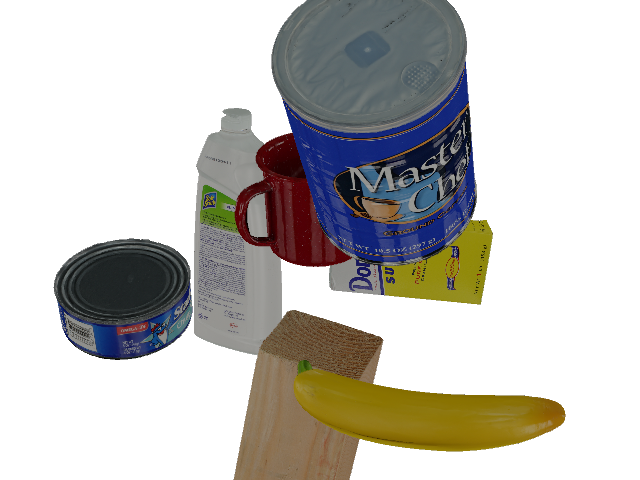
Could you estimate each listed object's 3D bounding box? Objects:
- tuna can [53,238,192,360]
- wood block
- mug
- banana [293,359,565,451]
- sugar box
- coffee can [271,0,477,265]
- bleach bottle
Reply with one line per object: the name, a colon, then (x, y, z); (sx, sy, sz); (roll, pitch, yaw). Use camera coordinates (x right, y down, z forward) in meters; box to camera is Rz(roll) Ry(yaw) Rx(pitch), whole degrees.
tuna can: (-0.125, 0.037, 0.683); (0.086, 0.034, 0.086); (0, 36, 0)
wood block: (-0.018, 0.179, 0.940); (0.090, 0.206, 0.090); (17, 23, 11)
mug: (-0.013, -0.029, 0.844); (0.117, 0.081, 0.093); (-19, 34, -27)
banana: (0.058, 0.110, 0.710); (0.198, 0.037, 0.069); (8, 33, 25)
sugar box: (0.101, 0.018, 1.217); (0.176, 0.093, 0.048); (4, 22, -3)
coffee can: (0.036, -0.064, 0.612); (0.103, 0.103, 0.140); (0, -31, 11)
bleach bottle: (-0.083, -0.012, 1.118); (0.103, 0.251, 0.068); (13, 23, 25)
